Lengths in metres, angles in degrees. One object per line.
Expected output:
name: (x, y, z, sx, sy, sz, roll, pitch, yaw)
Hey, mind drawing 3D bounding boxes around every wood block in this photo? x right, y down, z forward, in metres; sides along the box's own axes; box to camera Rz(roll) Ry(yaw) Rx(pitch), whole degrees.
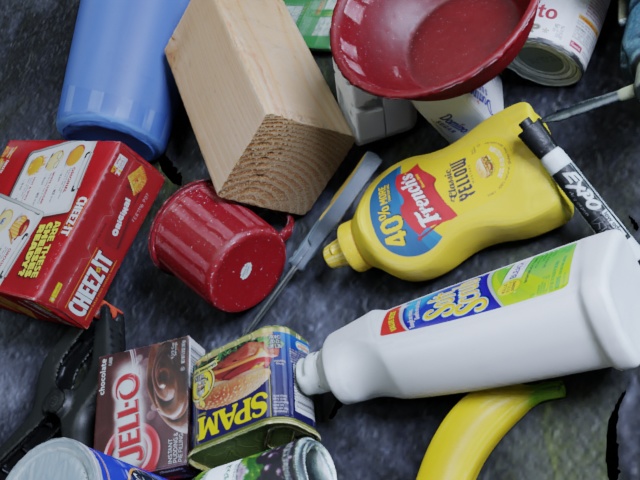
wood block: (-0.057, -0.128, 0.927, 0.091, 0.090, 0.206, -56, 39, 31)

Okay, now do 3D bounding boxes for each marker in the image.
marker: (0.174, -0.033, 0.719, 0.020, 0.020, 0.121, -38, 84, 13)

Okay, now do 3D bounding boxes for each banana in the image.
banana: (0.091, 0.170, 0.697, 0.070, 0.037, 0.197, 15, 74, 41)

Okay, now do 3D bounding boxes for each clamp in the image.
clamp: (-0.217, 0.154, 0.937, 0.165, 0.036, 0.210, 11, 69, 40)

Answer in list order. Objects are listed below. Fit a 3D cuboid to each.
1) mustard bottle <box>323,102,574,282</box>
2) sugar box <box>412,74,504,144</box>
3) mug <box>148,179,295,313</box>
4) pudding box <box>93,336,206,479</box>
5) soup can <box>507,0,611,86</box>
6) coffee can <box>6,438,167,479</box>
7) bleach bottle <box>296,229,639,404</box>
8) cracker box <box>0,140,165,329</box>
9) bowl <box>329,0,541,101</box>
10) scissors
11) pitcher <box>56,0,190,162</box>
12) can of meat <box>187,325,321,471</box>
mustard bottle: (0.086, -0.022, 0.798, 0.192, 0.058, 0.096, -25, 58, 24)
sugar box: (0.105, -0.164, 0.842, 0.048, 0.093, 0.176, -15, 56, 31)
mug: (-0.073, 0.003, 0.893, 0.117, 0.093, 0.082, -29, 45, -28)
pudding box: (-0.139, 0.143, 0.876, 0.090, 0.039, 0.113, -14, 56, 19)
soup can: (0.183, -0.177, 0.809, 0.069, 0.068, 0.102, 10, 72, 40)
coffee can: (-0.153, 0.215, 0.783, 0.103, 0.140, 0.103, -18, 55, 28)
bleach bottle: (0.090, 0.068, 0.722, 0.251, 0.068, 0.102, -20, 17, 29)
cracker box: (-0.262, -0.010, 1.026, 0.214, 0.072, 0.164, 6, 66, 47)
bowl: (0.089, -0.155, 0.747, 0.162, 0.055, 0.162, -16, 57, 25)
scissors: (-0.006, 0.001, 0.874, 0.202, 0.016, 0.096, -53, 2, 30)
pitcher: (-0.185, -0.202, 1.069, 0.145, 0.149, 0.243, 3, 71, 24)
can of meat: (-0.052, 0.123, 0.816, 0.102, 0.057, 0.084, -26, 49, 28)
